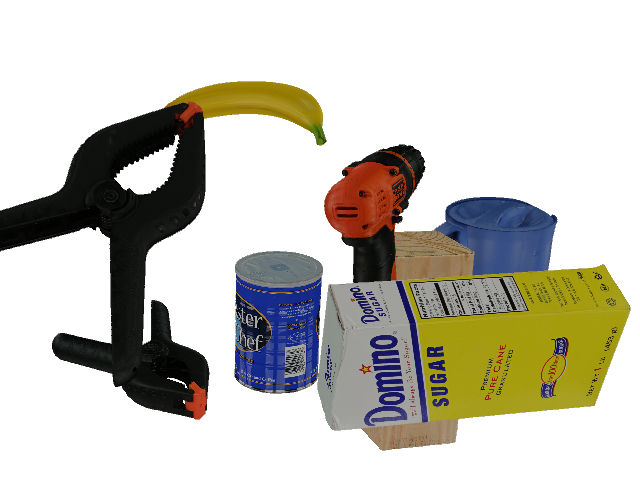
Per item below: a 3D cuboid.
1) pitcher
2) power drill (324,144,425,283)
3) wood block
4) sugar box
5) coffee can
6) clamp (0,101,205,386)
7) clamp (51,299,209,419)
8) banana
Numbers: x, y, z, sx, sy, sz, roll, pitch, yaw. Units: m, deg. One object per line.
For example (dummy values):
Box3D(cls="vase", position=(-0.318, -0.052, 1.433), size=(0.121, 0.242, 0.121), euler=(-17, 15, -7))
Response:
Box3D(cls="pitcher", position=(0.204, 0.076, 1.319), size=(0.149, 0.243, 0.144), euler=(7, 20, 14))
Box3D(cls="power drill", position=(0.057, 0.017, 0.930), size=(0.057, 0.188, 0.184), euler=(-1, 16, 23))
Box3D(cls="wood block", position=(0.093, 0.101, 1.107), size=(0.090, 0.206, 0.091), euler=(-2, 16, -20))
Box3D(cls="sugar box", position=(0.090, 0.066, 0.651), size=(0.176, 0.093, 0.048), euler=(-6, 42, -12))
Box3D(cls="coffee can", position=(-0.050, 0.095, 1.263), size=(0.103, 0.140, 0.103), euler=(2, 20, -1))
Box3D(cls="clamp", position=(-0.134, -0.011, 0.708), size=(0.165, 0.209, 0.036), euler=(36, -30, 13))
Box3D(cls="clamp", position=(-0.151, 0.106, 0.981), size=(0.172, 0.039, 0.120), euler=(26, 42, 34))
Box3D(cls="banana", position=(-0.078, -0.150, 1.191), size=(0.198, 0.037, 0.069), euler=(9, 44, 19))
